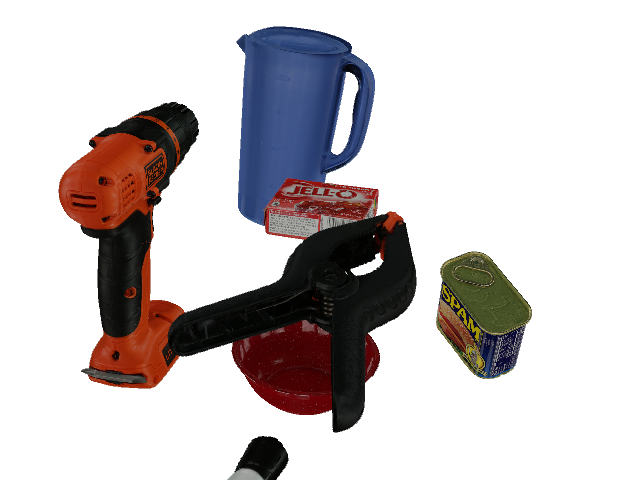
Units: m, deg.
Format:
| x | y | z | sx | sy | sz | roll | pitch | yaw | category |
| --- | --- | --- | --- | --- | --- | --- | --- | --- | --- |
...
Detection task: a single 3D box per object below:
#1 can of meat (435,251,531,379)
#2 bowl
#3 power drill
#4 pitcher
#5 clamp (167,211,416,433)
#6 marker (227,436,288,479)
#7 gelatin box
| x | y | z | sx | sy | sz | roll | pitch | yaw | category |
| --- | --- | --- | --- | --- | --- | --- | --- | --- | --- |
| 0.159 | 0.077 | 1.066 | 0.057 | 0.084 | 0.102 | -21 | 52 | -18 | can of meat |
| -0.017 | 0.142 | 1.172 | 0.162 | 0.055 | 0.162 | 3 | 28 | -2 | bowl |
| -0.133 | 0.001 | 0.799 | 0.057 | 0.188 | 0.184 | 5 | 24 | 15 | power drill |
| -0.031 | -0.140 | 1.351 | 0.144 | 0.243 | 0.149 | -3 | 25 | -22 | pitcher |
| 0.011 | 0.041 | 0.616 | 0.120 | 0.039 | 0.171 | 34 | 49 | 26 | clamp |
| -0.040 | 0.113 | 0.415 | 0.020 | 0.020 | 0.121 | 0 | 23 | 20 | marker |
| 0.001 | -0.027 | 0.951 | 0.089 | 0.030 | 0.073 | 8 | 25 | 11 | gelatin box |
